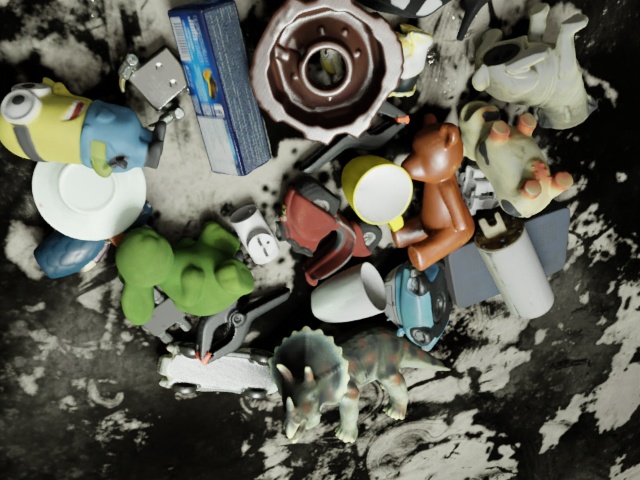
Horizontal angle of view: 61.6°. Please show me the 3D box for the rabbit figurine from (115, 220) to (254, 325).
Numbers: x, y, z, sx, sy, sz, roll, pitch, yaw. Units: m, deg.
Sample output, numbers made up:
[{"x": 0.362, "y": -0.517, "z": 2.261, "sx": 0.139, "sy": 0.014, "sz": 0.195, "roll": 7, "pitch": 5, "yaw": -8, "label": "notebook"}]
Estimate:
[{"x": -0.201, "y": 0.033, "z": 0.708, "sx": 0.159, "sy": 0.121, "sz": 0.170, "roll": -33, "pitch": 145, "yaw": 21, "label": "rabbit figurine"}]

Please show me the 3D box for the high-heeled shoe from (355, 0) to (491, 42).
[{"x": 0.133, "y": -0.346, "z": 0.667, "sx": 0.248, "sy": 0.086, "sz": 0.145, "roll": 10, "pitch": 109, "yaw": -29, "label": "high-heeled shoe"}]

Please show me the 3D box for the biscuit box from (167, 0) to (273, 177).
[{"x": -0.118, "y": -0.182, "z": 0.653, "sx": 0.063, "sy": 0.059, "sz": 0.202, "roll": -41, "pitch": 132, "yaw": -42, "label": "biscuit box"}]

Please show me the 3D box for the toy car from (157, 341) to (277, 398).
[{"x": -0.153, "y": 0.204, "z": 0.845, "sx": 0.202, "sy": 0.056, "sz": 0.073, "roll": 12, "pitch": 89, "yaw": -24, "label": "toy car"}]

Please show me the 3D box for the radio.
[{"x": 0.309, "y": 0.018, "z": 0.920, "sx": 0.230, "sy": 0.073, "sz": 0.130, "roll": -19, "pitch": 121, "yaw": -9, "label": "radio"}]

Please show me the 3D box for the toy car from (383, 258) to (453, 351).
[{"x": 0.150, "y": 0.094, "z": 0.878, "sx": 0.109, "sy": 0.103, "sz": 0.161, "roll": -45, "pitch": 128, "yaw": -44, "label": "toy car"}]

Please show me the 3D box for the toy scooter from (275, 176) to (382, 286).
[{"x": -0.002, "y": -0.002, "z": 0.794, "sx": 0.183, "sy": 0.075, "sz": 0.135, "roll": 34, "pitch": 102, "yaw": -36, "label": "toy scooter"}]

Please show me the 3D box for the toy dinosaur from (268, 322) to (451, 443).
[{"x": 0.071, "y": 0.207, "z": 0.894, "sx": 0.405, "sy": 0.131, "sz": 0.192, "roll": -18, "pitch": 115, "yaw": -37, "label": "toy dinosaur"}]

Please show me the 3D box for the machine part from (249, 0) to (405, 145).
[{"x": 0.006, "y": -0.204, "z": 0.635, "sx": 0.179, "sy": 0.056, "sz": 0.179, "roll": -1, "pitch": 120, "yaw": -2, "label": "machine part"}]

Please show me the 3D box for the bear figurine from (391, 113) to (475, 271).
[{"x": 0.159, "y": -0.075, "z": 0.790, "sx": 0.132, "sy": 0.120, "sz": 0.195, "roll": -24, "pitch": 120, "yaw": -3, "label": "bear figurine"}]

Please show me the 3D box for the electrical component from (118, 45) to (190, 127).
[{"x": -0.193, "y": -0.185, "z": 0.644, "sx": 0.078, "sy": 0.045, "sz": 0.102, "roll": -32, "pitch": 122, "yaw": -1, "label": "electrical component"}]

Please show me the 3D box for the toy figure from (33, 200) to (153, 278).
[{"x": -0.288, "y": -0.009, "z": 0.693, "sx": 0.154, "sy": 0.058, "sz": 0.064, "roll": -31, "pitch": 129, "yaw": -9, "label": "toy figure"}]

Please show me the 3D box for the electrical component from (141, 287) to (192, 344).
[{"x": -0.235, "y": 0.111, "z": 0.792, "sx": 0.063, "sy": 0.021, "sz": 0.093, "roll": -34, "pitch": 123, "yaw": -1, "label": "electrical component"}]

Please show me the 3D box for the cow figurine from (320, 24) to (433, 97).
[{"x": 0.058, "y": -0.237, "z": 0.702, "sx": 0.167, "sy": 0.068, "sz": 0.098, "roll": -1, "pitch": 121, "yaw": -19, "label": "cow figurine"}]

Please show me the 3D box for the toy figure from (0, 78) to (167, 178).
[{"x": -0.271, "y": -0.119, "z": 0.611, "sx": 0.180, "sy": 0.082, "sz": 0.089, "roll": 14, "pitch": 114, "yaw": -13, "label": "toy figure"}]

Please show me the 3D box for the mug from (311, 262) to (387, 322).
[{"x": 0.046, "y": 0.091, "z": 0.852, "sx": 0.107, "sy": 0.081, "sz": 0.109, "roll": -21, "pitch": 152, "yaw": 25, "label": "mug"}]

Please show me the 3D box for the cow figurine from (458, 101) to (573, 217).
[{"x": 0.261, "y": -0.120, "z": 0.773, "sx": 0.085, "sy": 0.195, "sz": 0.127, "roll": -17, "pitch": 157, "yaw": -15, "label": "cow figurine"}]

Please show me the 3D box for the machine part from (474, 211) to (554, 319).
[{"x": 0.308, "y": 0.045, "z": 0.844, "sx": 0.079, "sy": 0.079, "sz": 0.243, "roll": -37, "pitch": 121, "yaw": 0, "label": "machine part"}]

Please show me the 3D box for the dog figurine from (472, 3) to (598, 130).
[{"x": 0.311, "y": -0.213, "z": 0.781, "sx": 0.172, "sy": 0.121, "sz": 0.190, "roll": -26, "pitch": 130, "yaw": 7, "label": "dog figurine"}]
